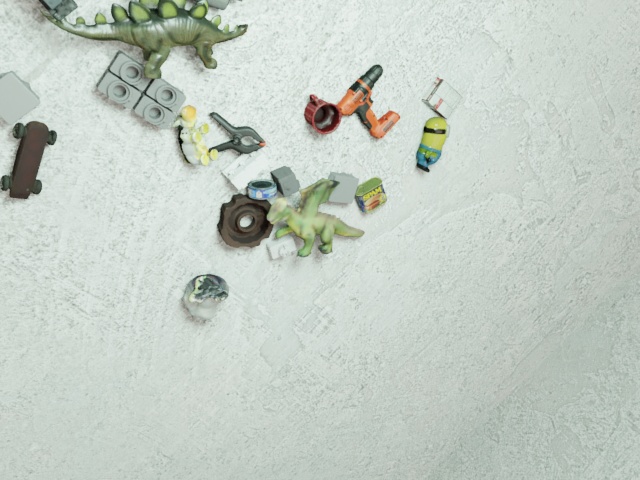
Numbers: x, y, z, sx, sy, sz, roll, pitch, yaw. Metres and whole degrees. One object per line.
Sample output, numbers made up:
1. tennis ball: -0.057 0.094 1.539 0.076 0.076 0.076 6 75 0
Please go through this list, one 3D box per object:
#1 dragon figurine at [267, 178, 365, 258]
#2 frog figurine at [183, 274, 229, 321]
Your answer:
1. dragon figurine: 0.005 -0.080 1.593 0.412 0.124 0.237 -10 135 -34
2. frog figurine: -0.354 0.179 1.605 0.138 0.124 0.156 -21 160 -25
